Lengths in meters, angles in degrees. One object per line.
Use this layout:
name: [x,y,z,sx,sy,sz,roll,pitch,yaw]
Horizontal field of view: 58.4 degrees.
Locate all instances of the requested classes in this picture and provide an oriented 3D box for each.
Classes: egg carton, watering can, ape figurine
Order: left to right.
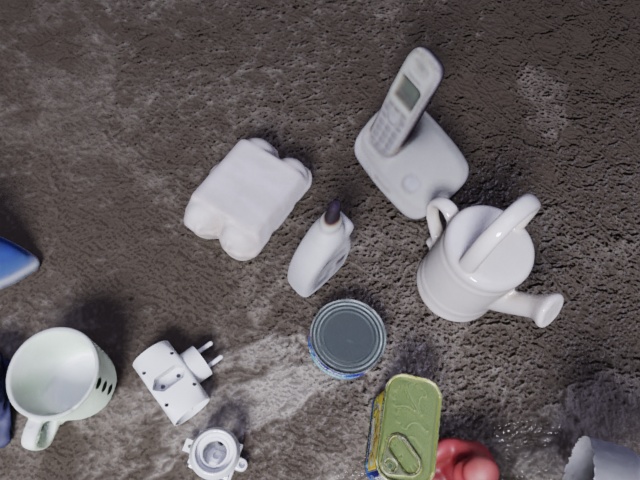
egg carton: [-0.085,-0.051,0.682,0.107,0.069,0.150,31,65,7]
ape figurine: [0.147,0.231,0.570,0.076,0.092,0.077,-14,68,-14]
watering can: [0.185,0.018,0.619,0.172,0.194,0.101,30,65,6]

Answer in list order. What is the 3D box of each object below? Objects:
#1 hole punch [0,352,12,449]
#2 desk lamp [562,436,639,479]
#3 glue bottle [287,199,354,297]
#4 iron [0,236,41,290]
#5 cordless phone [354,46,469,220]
hole punch: [-0.356,0.150,0.536,0.109,0.091,0.101,-8,66,-12]
desk lamp: [0.285,0.266,0.506,0.203,0.213,0.118,20,64,1]
glue bottle: [0.006,0.002,0.612,0.078,0.173,0.037,-40,76,-22]
iron: [-0.434,0.001,0.566,0.258,0.141,0.118,-3,65,-9]
cordless phone: [0.121,-0.124,0.682,0.094,0.185,0.147,-34,74,-21]
